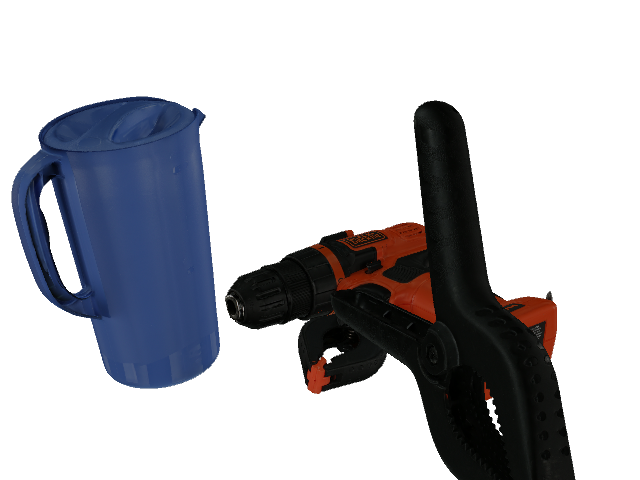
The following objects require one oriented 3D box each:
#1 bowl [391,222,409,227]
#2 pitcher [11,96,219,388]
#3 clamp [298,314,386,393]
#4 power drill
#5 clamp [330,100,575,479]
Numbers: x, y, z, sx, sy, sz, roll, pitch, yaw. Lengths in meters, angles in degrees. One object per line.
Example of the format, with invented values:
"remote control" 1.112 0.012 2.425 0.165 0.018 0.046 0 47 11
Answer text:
"bowl" 0.124 0.056 1.196 0.055 0.162 0.161 -12 -8 43
"pitcher" -0.164 0.008 0.928 0.149 0.243 0.145 -5 25 2
"clamp" 0.023 0.077 0.970 0.120 0.039 0.171 20 31 28
"power drill" 0.052 0.047 0.737 0.184 0.057 0.188 -18 32 -34
"clamp" 0.071 0.045 0.532 0.036 0.165 0.210 -6 45 -26
